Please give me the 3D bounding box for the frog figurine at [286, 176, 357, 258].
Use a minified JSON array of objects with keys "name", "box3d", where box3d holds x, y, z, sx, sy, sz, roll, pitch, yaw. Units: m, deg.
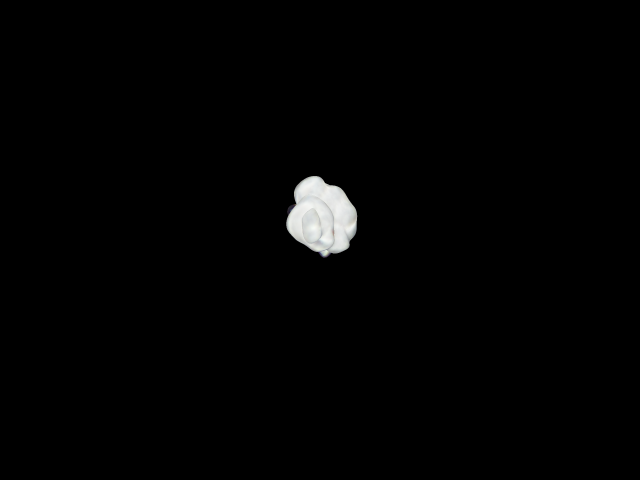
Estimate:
[{"name":"frog figurine","box3d":[0.003,-0.043,0.850,0.123,0.138,0.158,-18,-10,-3]}]
